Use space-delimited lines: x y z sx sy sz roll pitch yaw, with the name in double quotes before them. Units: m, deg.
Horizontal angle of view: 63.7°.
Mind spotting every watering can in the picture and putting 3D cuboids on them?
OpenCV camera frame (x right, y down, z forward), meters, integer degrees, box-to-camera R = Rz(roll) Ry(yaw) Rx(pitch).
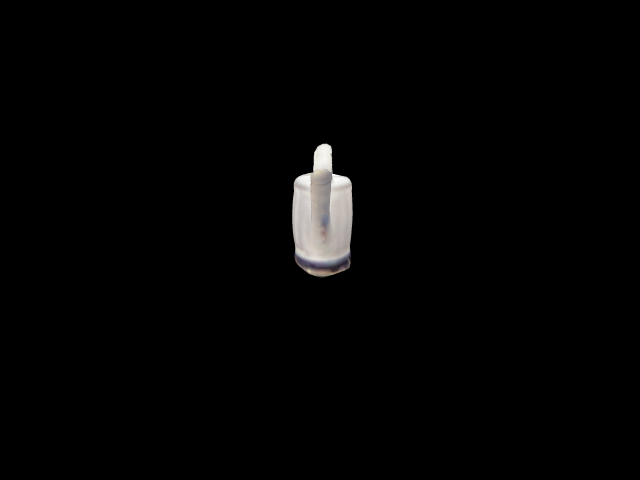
"watering can" 0.003 -0.043 0.850 0.104 0.222 0.351 0 13 2
